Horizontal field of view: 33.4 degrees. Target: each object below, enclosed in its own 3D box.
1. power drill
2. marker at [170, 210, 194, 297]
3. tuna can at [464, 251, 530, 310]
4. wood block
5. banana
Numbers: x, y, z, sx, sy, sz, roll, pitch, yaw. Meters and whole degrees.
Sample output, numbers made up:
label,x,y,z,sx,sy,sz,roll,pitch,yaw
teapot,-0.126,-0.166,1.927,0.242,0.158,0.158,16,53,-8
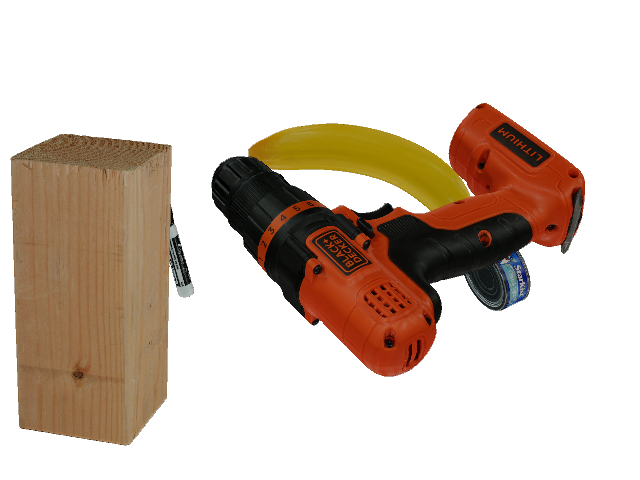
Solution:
label,x,y,z,sx,sy,sz,roll,pitch,yaw
power drill,0.049,-0.017,0.644,0.187,0.057,0.185,-27,52,-25
marker,-0.165,0.010,1.204,0.020,0.121,0.020,-9,30,5
tuna can,0.197,0.036,1.209,0.033,0.086,0.086,-24,9,-21
wood block,-0.167,0.034,0.789,0.091,0.206,0.090,7,18,10
banana,0.044,-0.053,0.841,0.198,0.069,0.037,25,-3,-2
